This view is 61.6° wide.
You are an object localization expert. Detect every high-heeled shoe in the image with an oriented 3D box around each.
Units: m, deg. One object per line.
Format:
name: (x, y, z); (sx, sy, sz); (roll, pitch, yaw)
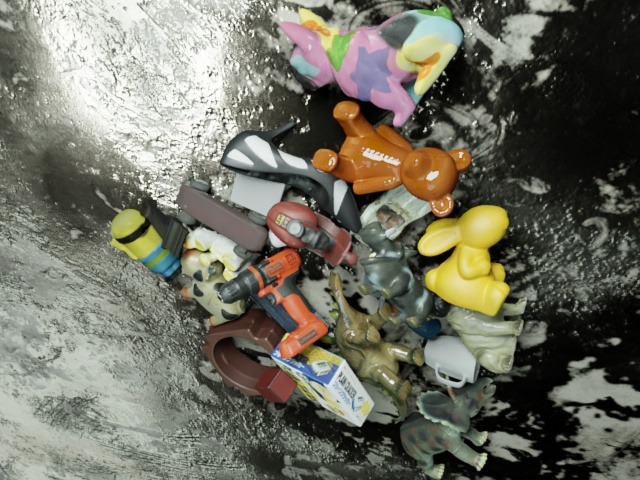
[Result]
high-heeled shoe: (-0.045, -0.082, 0.883); (0.248, 0.145, 0.086); (54, 166, -5)

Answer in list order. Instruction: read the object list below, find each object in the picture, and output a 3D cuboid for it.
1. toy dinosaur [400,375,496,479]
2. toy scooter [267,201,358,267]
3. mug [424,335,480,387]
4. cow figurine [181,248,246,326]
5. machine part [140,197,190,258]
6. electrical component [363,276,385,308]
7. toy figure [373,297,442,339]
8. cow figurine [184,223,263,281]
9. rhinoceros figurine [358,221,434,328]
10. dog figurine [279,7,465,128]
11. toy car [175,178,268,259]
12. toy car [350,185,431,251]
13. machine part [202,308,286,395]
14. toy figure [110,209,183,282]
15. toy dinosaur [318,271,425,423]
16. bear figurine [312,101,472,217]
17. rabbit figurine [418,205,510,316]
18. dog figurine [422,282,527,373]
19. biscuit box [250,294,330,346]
toy dinosaur: (0.258, 0.446, 1.243); (0.192, 0.131, 0.404); (39, 137, 3)
toy scooter: (-0.002, -0.003, 0.928); (0.183, 0.135, 0.075); (25, 98, -30)
mug: (0.262, 0.242, 1.076); (0.107, 0.109, 0.080); (11, 140, 28)
cow figurine: (-0.229, 0.095, 1.154); (0.127, 0.085, 0.194); (-16, 124, 30)
machine part: (-0.310, -0.030, 1.066); (0.139, 0.039, 0.084); (44, 128, 26)
electrical component: (0.105, 0.069, 0.978); (0.048, 0.119, 0.074); (14, 134, 10)
toy figure: (0.168, 0.132, 1.048); (0.154, 0.058, 0.064); (41, 122, -8)
cow figurine: (-0.201, 0.006, 1.074); (0.168, 0.098, 0.068); (30, 141, 22)
rhinoceros figurine: (0.125, 0.058, 0.888); (0.190, 0.112, 0.073); (54, 155, -14)
dog figurine: (0.059, -0.262, 0.728); (0.219, 0.108, 0.191); (32, 133, -3)
toy car: (-0.185, -0.043, 1.015); (0.202, 0.053, 0.089); (29, 110, 16)
toy car: (0.130, -0.054, 0.906); (0.073, 0.056, 0.201); (38, 132, -11)
machine part: (-0.155, 0.261, 1.253); (0.202, 0.087, 0.200); (-14, 116, 29)
toy figure: (-0.359, 0.009, 1.136); (0.089, 0.082, 0.180); (-27, 113, 39)
toy dinosaur: (0.113, 0.247, 1.116); (0.199, 0.105, 0.470); (3, 129, 49)
bear figurine: (0.109, -0.114, 0.790); (0.196, 0.120, 0.131); (23, 177, 37)
rabbit figurine: (0.251, 0.016, 0.901); (0.163, 0.122, 0.173); (21, 119, 16)
dog figurine: (0.271, 0.161, 1.002); (0.191, 0.121, 0.172); (12, 111, 20)
biscuit box: (-0.064, 0.149, 1.151); (0.063, 0.059, 0.202); (-25, 116, 35)
